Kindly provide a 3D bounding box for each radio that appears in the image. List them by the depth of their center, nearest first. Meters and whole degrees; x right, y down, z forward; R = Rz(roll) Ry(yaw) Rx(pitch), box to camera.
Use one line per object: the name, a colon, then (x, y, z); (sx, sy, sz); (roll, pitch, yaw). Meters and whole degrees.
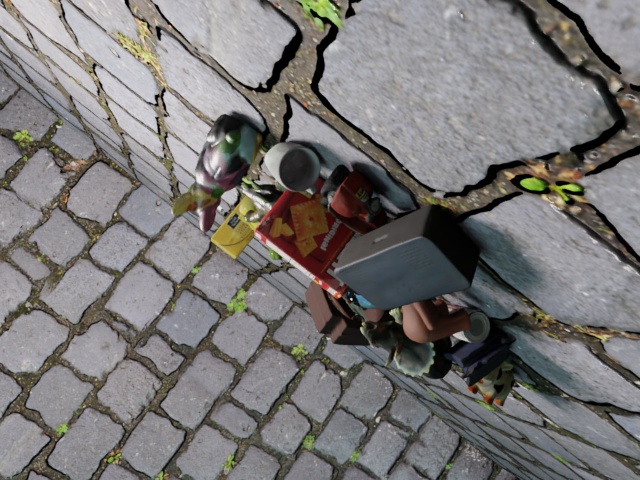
radio: (0.143, 0.039, 0.897); (0.131, 0.073, 0.230); (40, 145, -18)

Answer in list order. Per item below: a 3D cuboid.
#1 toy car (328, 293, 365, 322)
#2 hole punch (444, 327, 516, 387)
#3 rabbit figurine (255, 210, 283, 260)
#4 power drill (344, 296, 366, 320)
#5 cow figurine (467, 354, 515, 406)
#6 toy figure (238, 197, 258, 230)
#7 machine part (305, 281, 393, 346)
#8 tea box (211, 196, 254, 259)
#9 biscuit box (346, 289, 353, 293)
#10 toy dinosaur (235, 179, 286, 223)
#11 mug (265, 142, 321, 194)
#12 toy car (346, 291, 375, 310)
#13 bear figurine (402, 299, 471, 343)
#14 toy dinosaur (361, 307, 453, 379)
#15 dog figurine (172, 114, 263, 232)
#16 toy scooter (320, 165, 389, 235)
toy car: (0.059, 0.196, 1.517); (0.202, 0.053, 0.089); (54, 151, 23)
hole punch: (0.334, 0.238, 1.147); (0.092, 0.142, 0.115); (56, 171, 28)
rabbit figurine: (-0.095, -0.025, 1.397); (0.159, 0.121, 0.170); (65, 173, -18)
power drill: (0.117, 0.196, 1.590); (0.208, 0.086, 0.231); (42, 178, 44)
cow figurine: (0.412, 0.319, 1.273); (0.086, 0.127, 0.194); (28, 178, 38)
toy figure: (-0.150, -0.055, 1.515); (0.089, 0.082, 0.180); (-13, 123, 50)
machine part: (0.073, 0.174, 1.397); (0.201, 0.087, 0.201); (9, -139, -32)
tea box: (-0.236, -0.036, 1.603); (0.098, 0.169, 0.068); (37, 169, -6)
biscuit box: (0.013, 0.064, 1.269); (0.203, 0.063, 0.059); (29, 131, 57)
toy dinosaur: (-0.028, -0.038, 1.196); (0.472, 0.105, 0.198); (26, 162, 3)
mug: (-0.050, -0.134, 0.989); (0.109, 0.081, 0.107); (41, 178, -35)
toy car: (0.146, 0.122, 1.312); (0.103, 0.109, 0.162); (29, 164, -28)
bear figurine: (0.199, 0.097, 1.059); (0.120, 0.132, 0.195); (-167, 60, -70)
toy dinosaur: (0.252, 0.262, 1.273); (0.131, 0.192, 0.404); (-24, 138, 24)
dog figurine: (-0.214, -0.129, 1.098); (0.108, 0.219, 0.191); (29, 170, -13)
toy scooter: (0.067, -0.057, 0.935); (0.135, 0.075, 0.184); (37, 170, 5)
